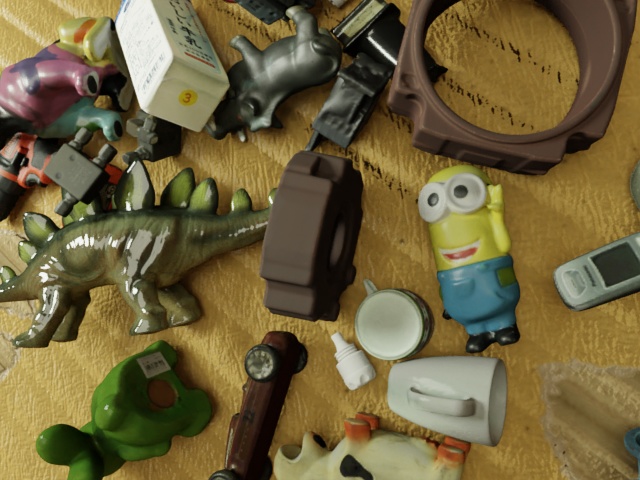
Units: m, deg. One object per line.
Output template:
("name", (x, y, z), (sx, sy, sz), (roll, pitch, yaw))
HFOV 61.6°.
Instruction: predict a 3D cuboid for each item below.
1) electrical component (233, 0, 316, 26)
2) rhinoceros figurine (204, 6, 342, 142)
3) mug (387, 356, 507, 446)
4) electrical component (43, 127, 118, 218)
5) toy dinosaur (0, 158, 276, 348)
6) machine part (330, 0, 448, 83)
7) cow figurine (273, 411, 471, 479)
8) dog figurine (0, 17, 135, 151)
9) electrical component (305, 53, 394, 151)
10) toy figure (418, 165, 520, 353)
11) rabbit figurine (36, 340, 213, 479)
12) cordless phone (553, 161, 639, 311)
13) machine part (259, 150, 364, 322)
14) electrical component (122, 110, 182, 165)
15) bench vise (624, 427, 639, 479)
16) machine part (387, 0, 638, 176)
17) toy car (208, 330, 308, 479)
("electrical component", (-0.055, -0.317, 0.604), (0.058, 0.115, 0.134), (-5, 66, 50))
("rhinoceros figurine", (-0.058, -0.180, 0.621), (0.190, 0.073, 0.112), (-23, 73, 26))
("mug", (0.117, 0.152, 0.520), (0.107, 0.109, 0.080), (-1, 89, 32))
("electrical component", (-0.265, -0.073, 0.581), (0.063, 0.021, 0.094), (34, 85, 10))
("toy dinosaur", (-0.205, 0.010, 0.620), (0.472, 0.105, 0.198), (-10, 89, -2))
("machine part", (0.078, -0.218, 0.605), (0.084, 0.039, 0.139), (-44, 71, 1))
("cow figurine", (0.045, 0.245, 0.545), (0.195, 0.085, 0.127), (7, 80, 18))
("dog figurine", (-0.361, -0.189, 0.672), (0.219, 0.108, 0.191), (-3, 59, 4))
("electrical component", (0.027, -0.136, 0.587), (0.048, 0.075, 0.119), (32, 128, 3))
("toy figure", (0.148, 0.015, 0.534), (0.082, 0.089, 0.180), (-16, 88, 5))
("rabbit figurine", (-0.230, 0.225, 0.615), (0.121, 0.159, 0.170), (46, 115, 7))
("cordless phone", (0.287, -0.015, 0.470), (0.184, 0.088, 0.147), (-25, 45, 19))
("machine part", (-0.001, -0.002, 0.541), (0.056, 0.179, 0.179), (11, 88, 17))
("electrical component", (-0.192, -0.134, 0.658), (0.045, 0.102, 0.078), (21, 116, 23))
("bench vise", (0.352, 0.160, 0.432), (0.224, 0.129, 0.240), (-5, 87, 15))
("machine part", (0.178, -0.174, 0.517), (0.201, 0.087, 0.201), (15, 88, 5))
("toy car", (-0.070, 0.194, 0.583), (0.053, 0.089, 0.202), (19, 92, 19))
